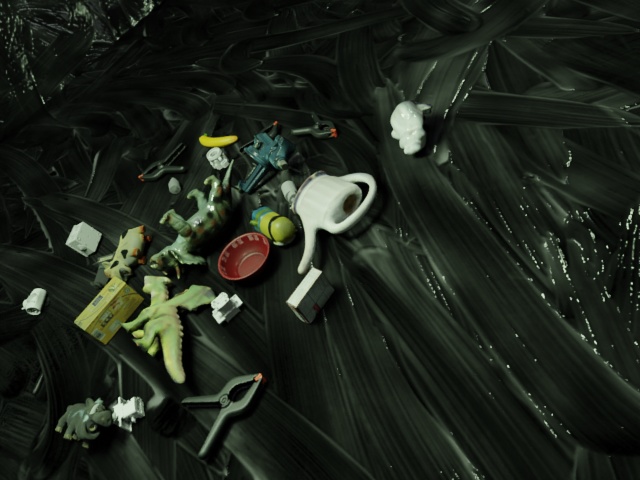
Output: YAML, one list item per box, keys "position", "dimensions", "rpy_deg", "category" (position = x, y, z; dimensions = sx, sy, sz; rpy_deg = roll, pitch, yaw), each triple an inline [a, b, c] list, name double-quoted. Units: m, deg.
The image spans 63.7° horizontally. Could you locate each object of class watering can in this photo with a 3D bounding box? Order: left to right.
- position: [0.004, -0.071, 1.421]
  dimensions: [0.351, 0.102, 0.226]
  rpy_deg: [-47, 45, -17]
  category: "watering can"

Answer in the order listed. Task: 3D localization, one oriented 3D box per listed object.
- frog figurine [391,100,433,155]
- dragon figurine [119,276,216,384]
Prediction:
- position: [0.258, -0.323, 1.509]
  dimensions: [0.136, 0.122, 0.162]
  rpy_deg: [-20, 43, 61]
  category: "frog figurine"
- position: [-0.389, 0.207, 1.393]
  dimensions: [0.414, 0.119, 0.246]
  rpy_deg: [26, 59, 40]
  category: "dragon figurine"
